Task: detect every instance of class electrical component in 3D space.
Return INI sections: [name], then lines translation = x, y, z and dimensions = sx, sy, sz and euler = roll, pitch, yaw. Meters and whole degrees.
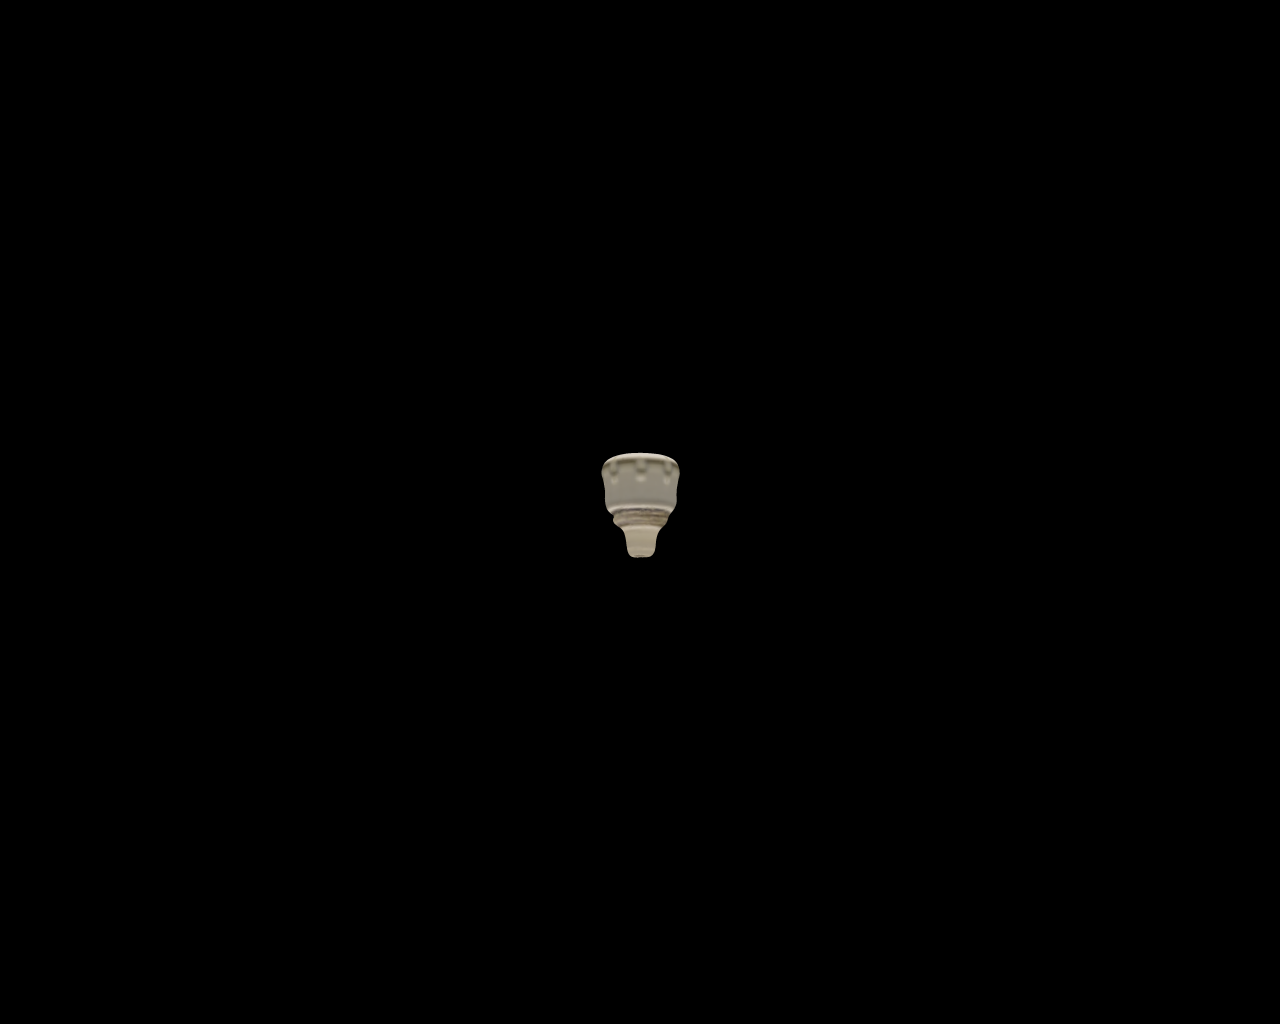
[electrical component]
translation = 0.001, -0.003, 0.650
dimensions = 0.048, 0.062, 0.048
euler = 0, -9, 0
